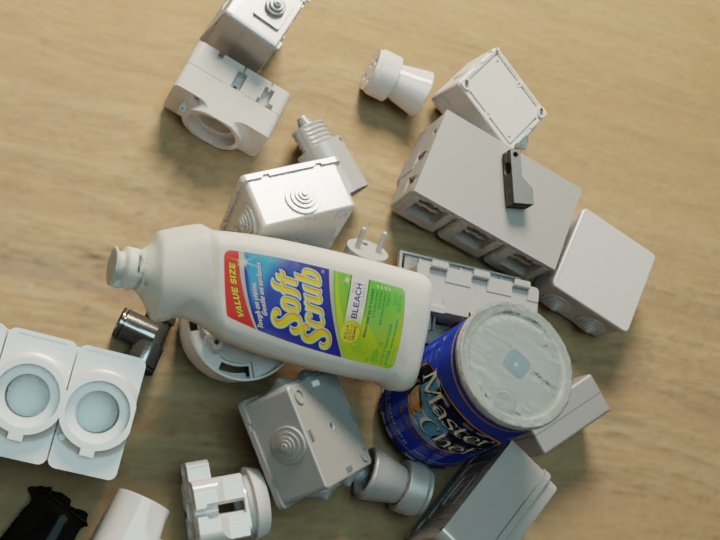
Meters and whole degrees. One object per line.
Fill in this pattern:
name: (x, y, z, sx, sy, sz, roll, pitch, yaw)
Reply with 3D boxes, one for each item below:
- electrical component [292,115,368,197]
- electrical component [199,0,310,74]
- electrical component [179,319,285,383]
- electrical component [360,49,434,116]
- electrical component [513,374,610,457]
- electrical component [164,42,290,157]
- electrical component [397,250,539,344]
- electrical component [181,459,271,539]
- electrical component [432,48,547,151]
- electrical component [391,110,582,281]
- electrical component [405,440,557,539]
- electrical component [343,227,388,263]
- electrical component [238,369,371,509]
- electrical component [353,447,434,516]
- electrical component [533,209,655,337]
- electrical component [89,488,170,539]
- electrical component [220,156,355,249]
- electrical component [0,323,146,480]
electrical component: (-0.031, -0.099, 0.943, 0.043, 0.043, 0.081, -29, 88, -26)
electrical component: (-0.091, -0.213, 0.919, 0.061, 0.096, 0.061, 33, 66, -11)
electrical component: (-0.097, 0.042, 0.866, 0.099, 0.064, 0.099, 6, 74, -21)
electrical component: (0.034, -0.173, 0.990, 0.055, 0.045, 0.045, 24, 68, -15)
electrical component: (0.166, 0.115, 0.966, 0.083, 0.047, 0.075, -28, 88, -26)
electrical component: (-0.115, -0.141, 0.916, 0.089, 0.050, 0.055, 29, 67, -13)
electrical component: (0.092, 0.029, 0.949, 0.121, 0.063, 0.078, 13, 72, -19)
electrical component: (-0.103, 0.184, 0.831, 0.057, 0.058, 0.078, -7, 79, -21)
electrical component: (0.123, -0.148, 1.015, 0.061, 0.061, 0.096, -45, 103, -26)
electrical component: (0.114, -0.064, 0.984, 0.150, 0.062, 0.089, 28, 67, -14)
electrical component: (0.102, 0.203, 0.899, 0.057, 0.078, 0.113, 45, 64, -3)
electrical component: (0.000, 0.000, 0.915, 0.077, 0.044, 0.079, 12, 116, -20)
electrical component: (-0.041, 0.130, 0.851, 0.100, 0.048, 0.099, -11, 78, -65)
electrical component: (0.028, 0.177, 0.894, 0.055, 0.045, 0.045, 22, 69, -16)
electrical component: (0.219, 0.005, 1.017, 0.100, 0.048, 0.099, 32, 66, -12)
electrical component: (-0.163, 0.215, 0.804, 0.079, 0.043, 0.077, 30, 67, -13)
electrical component: (-0.060, -0.044, 0.887, 0.100, 0.099, 0.048, -15, 70, -25)
electrical component: (-0.241, 0.091, 0.780, 0.150, 0.062, 0.089, 16, 80, -13)
